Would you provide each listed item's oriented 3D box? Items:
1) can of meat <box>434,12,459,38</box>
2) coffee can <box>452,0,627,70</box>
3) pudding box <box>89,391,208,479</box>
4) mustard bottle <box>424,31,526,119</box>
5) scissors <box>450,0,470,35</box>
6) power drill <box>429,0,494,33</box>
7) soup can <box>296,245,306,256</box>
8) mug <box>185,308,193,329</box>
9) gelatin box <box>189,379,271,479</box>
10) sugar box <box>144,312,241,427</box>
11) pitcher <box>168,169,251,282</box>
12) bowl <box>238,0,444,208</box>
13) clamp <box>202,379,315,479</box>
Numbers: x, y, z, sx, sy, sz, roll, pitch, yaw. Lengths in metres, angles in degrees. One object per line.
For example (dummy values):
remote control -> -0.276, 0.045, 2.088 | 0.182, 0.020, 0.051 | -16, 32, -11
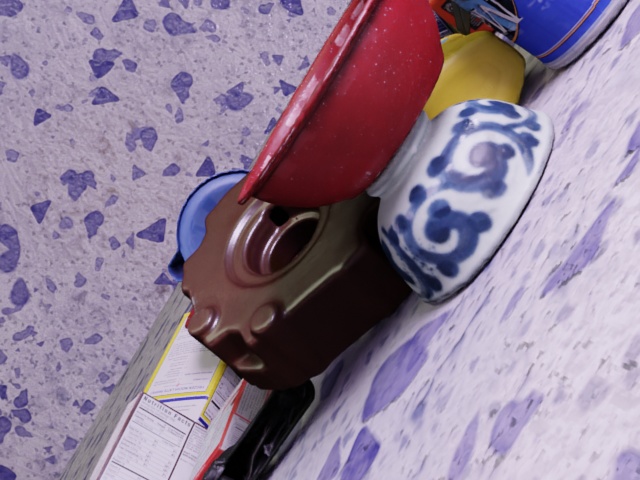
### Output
can of meat -> 0.101, -0.212, 0.940 | 0.084, 0.057, 0.102 | -15, -140, 47
coffee can -> 0.104, -0.177, 0.601 | 0.103, 0.140, 0.103 | -57, -172, 12
pudding box -> -0.131, 0.189, 0.842 | 0.039, 0.090, 0.113 | -47, -165, 49
mustard bottle -> 0.081, -0.096, 0.732 | 0.096, 0.058, 0.191 | -57, -171, 7
scissors -> 0.061, -0.215, 0.675 | 0.202, 0.096, 0.016 | 93, 2, -47
power drill -> 0.166, -0.261, 0.834 | 0.187, 0.057, 0.185 | -59, -176, -20
soup can -> -0.002, 0.020, 0.772 | 0.102, 0.068, 0.068 | -60, -177, -16
mug -> -0.059, 0.061, 0.910 | 0.093, 0.081, 0.117 | -55, -171, 21
gelatin box -> -0.068, 0.155, 0.814 | 0.073, 0.030, 0.089 | -55, -171, 35
sugar box -> -0.115, 0.140, 0.973 | 0.094, 0.048, 0.176 | -12, -139, 37
pitcher -> -0.080, -0.011, 1.191 | 0.243, 0.149, 0.145 | -171, -85, -84
bowl -> 0.019, -0.075, 0.574 | 0.162, 0.055, 0.162 | -57, -172, 12
clamp -> -0.063, 0.167, 0.694 | 0.120, 0.039, 0.172 | -51, 175, -45
